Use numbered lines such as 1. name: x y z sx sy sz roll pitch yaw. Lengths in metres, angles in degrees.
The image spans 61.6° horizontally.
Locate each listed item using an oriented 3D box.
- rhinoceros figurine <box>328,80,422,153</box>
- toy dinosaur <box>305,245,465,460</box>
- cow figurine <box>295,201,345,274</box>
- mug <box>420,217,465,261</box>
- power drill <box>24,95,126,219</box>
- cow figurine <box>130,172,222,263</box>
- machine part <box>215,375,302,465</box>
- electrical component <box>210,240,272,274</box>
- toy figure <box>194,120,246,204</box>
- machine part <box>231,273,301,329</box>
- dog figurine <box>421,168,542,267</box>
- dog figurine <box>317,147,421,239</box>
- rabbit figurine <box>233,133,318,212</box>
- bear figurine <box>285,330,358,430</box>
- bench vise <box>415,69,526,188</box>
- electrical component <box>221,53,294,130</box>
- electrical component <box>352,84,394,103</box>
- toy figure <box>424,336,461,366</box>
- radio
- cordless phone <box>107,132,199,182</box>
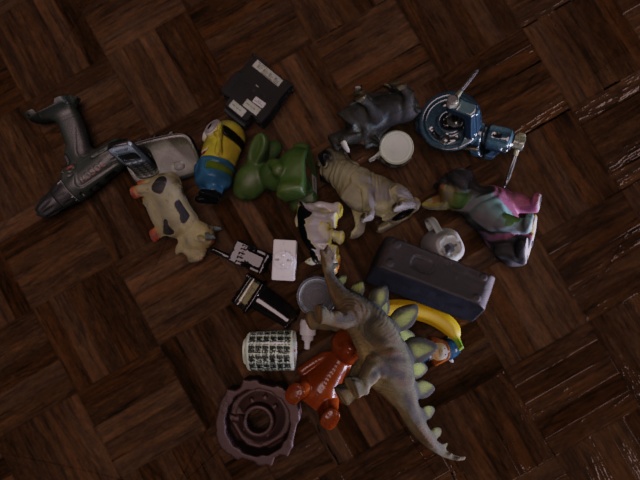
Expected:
1. rhinoceros figurine: 0.103 -0.239 1.055 0.190 0.073 0.112 -24 115 2
2. toy dinosaur: 0.118 0.220 0.988 0.198 0.105 0.471 -24 90 -23
3. cow figurine: -0.003 -0.001 1.071 0.098 0.068 0.167 9 129 14
4. mug: 0.246 0.003 1.072 0.081 0.107 0.109 -19 89 -1
5. power drill: -0.527 -0.181 1.115 0.232 0.086 0.207 -29 83 -2
6. cow figurine: -0.285 -0.044 1.092 0.127 0.085 0.194 -18 106 10
7. machine part: -0.124 0.362 1.090 0.179 0.056 0.179 0 88 3
8. electrical component: -0.160 0.027 1.099 0.119 0.075 0.047 25 89 5
9. toy figure: -0.206 -0.159 1.093 0.082 0.089 0.180 -9 67 39
10. machine part: -0.109 0.133 1.111 0.139 0.039 0.084 29 80 5
11. dog figurine: 0.319 -0.050 1.075 0.219 0.191 0.108 17 50 26
12. dog figurine: 0.098 -0.118 1.095 0.172 0.121 0.190 -9 67 -31
13. rabbit figurine: -0.102 -0.135 1.087 0.170 0.121 0.159 -7 83 16
14. bear figurine: 0.035 0.249 1.057 0.120 0.132 0.196 37 95 5
15. bench vise: 0.283 -0.218 1.027 0.224 0.240 0.129 29 92 18
16. electrical component: -0.138 -0.301 1.122 0.115 0.058 0.134 41 89 5
17. electrical component: 0.115 -0.297 1.112 0.102 0.078 0.045 -1 115 7
18. toy figure: 0.213 0.228 1.088 0.155 0.058 0.064 -5 113 0
19. radio: 0.211 0.076 1.044 0.230 0.131 0.073 20 71 6
20. cordless phone: -0.325 -0.175 1.057 0.147 0.184 0.088 -12 83 1
